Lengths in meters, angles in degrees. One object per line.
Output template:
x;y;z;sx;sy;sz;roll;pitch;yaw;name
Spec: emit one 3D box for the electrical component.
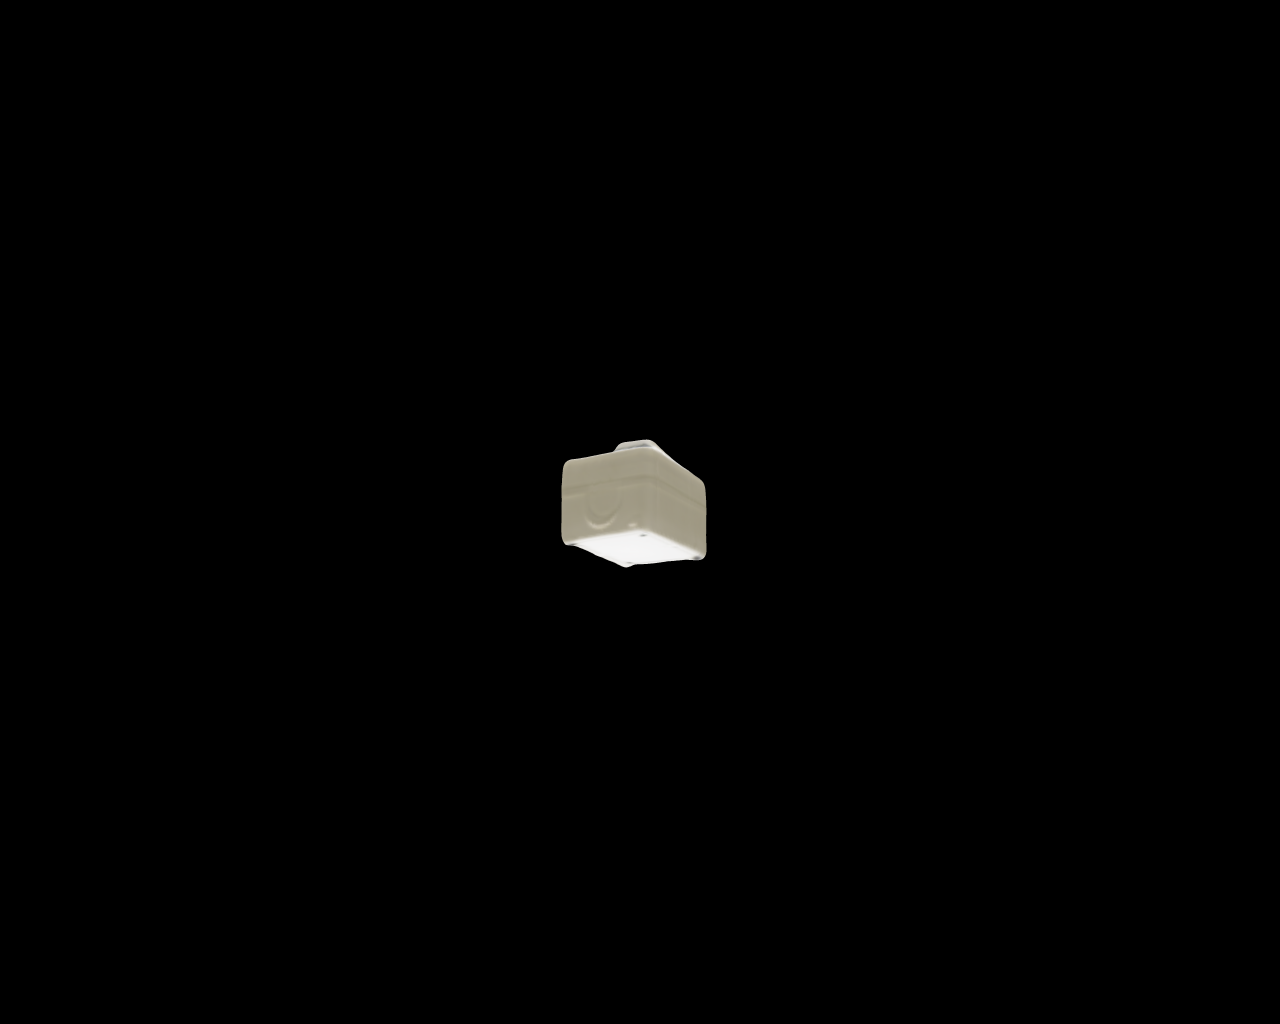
0.001;-0.003;0.650;0.062;0.061;0.096;-8;-18;27;electrical component
